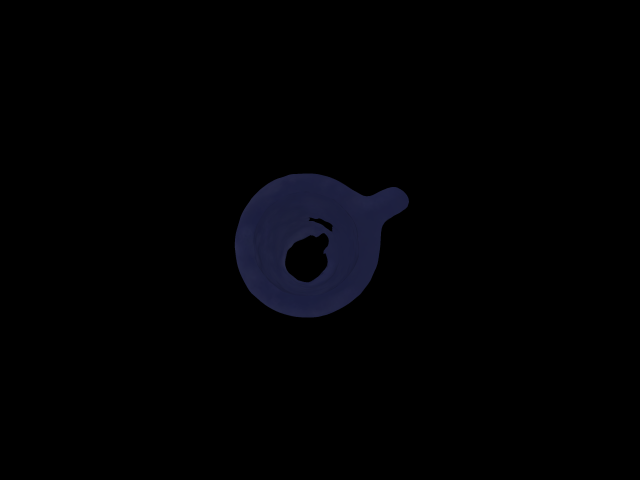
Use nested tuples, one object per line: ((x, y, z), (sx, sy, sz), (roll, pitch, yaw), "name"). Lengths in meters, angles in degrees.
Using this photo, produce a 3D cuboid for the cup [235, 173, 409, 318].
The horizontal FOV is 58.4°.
((0.004, 0.001, 0.400), (0.118, 0.095, 0.091), (-28, 83, -3), "cup")
